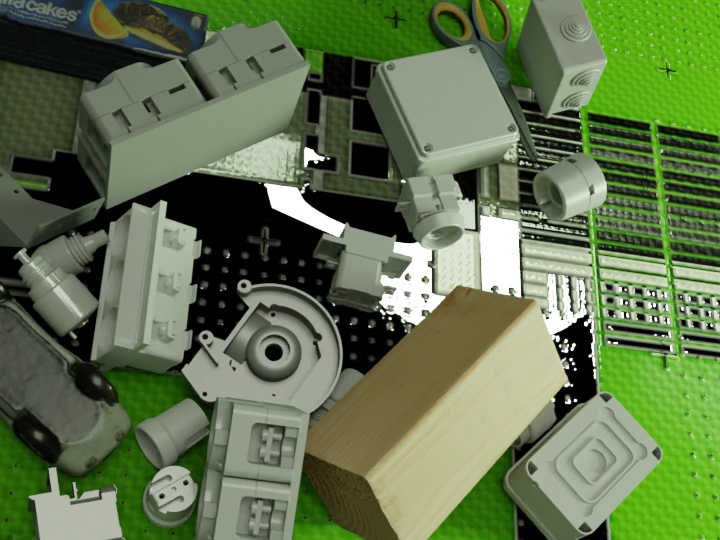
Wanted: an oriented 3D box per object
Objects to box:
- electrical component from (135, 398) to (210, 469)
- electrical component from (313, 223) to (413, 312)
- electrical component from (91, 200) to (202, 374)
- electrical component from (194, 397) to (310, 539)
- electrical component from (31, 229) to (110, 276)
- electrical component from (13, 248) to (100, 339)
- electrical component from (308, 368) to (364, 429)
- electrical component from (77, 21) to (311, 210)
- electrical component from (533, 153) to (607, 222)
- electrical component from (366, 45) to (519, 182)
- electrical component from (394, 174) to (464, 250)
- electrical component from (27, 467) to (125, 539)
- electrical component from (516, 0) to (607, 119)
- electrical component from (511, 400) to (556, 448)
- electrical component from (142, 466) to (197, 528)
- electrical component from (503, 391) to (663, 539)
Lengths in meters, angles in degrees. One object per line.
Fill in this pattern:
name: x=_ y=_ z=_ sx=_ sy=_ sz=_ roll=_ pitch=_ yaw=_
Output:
electrical component: x=-0.144 y=0.126 z=0.832 sx=0.046 sy=0.040 sz=0.040 roll=-32 pitch=77 yaw=-31
electrical component: x=0.000 y=0.000 z=0.931 sx=0.081 sy=0.042 sz=0.063 roll=14 pitch=64 yaw=-8
electrical component: x=-0.170 y=0.017 z=0.861 sx=0.063 sy=0.079 sz=0.121 roll=19 pitch=60 yaw=-32
electrical component: x=-0.083 y=0.170 z=0.773 sx=0.062 sy=0.089 sz=0.150 roll=9 pitch=85 yaw=-10
electrical component: x=-0.232 y=-0.013 z=0.867 sx=0.061 sy=0.035 sz=0.035 roll=-29 pitch=75 yaw=-3
electrical component: x=-0.238 y=0.016 z=0.835 sx=0.078 sy=0.040 sz=0.040 roll=50 pitch=62 yaw=-8
electrical component: x=-0.019 y=0.114 z=0.872 sx=0.040 sy=0.040 sz=0.078 roll=44 pitch=62 yaw=7
electrical component: x=-0.145 y=-0.136 z=0.917 sx=0.186 sy=0.105 sz=0.060 roll=-28 pitch=75 yaw=-25
electrical component: x=0.197 y=-0.077 z=1.017 sx=0.047 sy=0.055 sz=0.055 roll=-25 pitch=74 yaw=-21
electrical component: x=0.077 y=-0.147 z=1.014 sx=0.109 sy=0.056 sz=0.108 roll=-16 pitch=71 yaw=-22
electrical component: x=0.066 y=-0.052 z=0.973 sx=0.066 sy=0.048 sz=0.055 roll=-7 pitch=60 yaw=-19
electrical component: x=-0.207 y=0.186 z=0.785 sx=0.064 sy=0.042 sz=0.081 roll=-6 pitch=68 yaw=-23
electrical component: x=0.197 y=-0.211 z=1.055 sx=0.048 sy=0.099 sz=0.099 roll=-15 pitch=70 yaw=-8
electrical component: x=0.132 y=0.129 z=0.907 sx=0.062 sy=0.043 sz=0.043 roll=-35 pitch=79 yaw=-25
electrical component: x=-0.142 y=0.169 z=0.808 sx=0.040 sy=0.046 sz=0.040 roll=6 pitch=64 yaw=-13
electrical component: x=0.184 y=0.166 z=0.896 sx=0.113 sy=0.057 sz=0.078 roll=-37 pitch=79 yaw=-27
